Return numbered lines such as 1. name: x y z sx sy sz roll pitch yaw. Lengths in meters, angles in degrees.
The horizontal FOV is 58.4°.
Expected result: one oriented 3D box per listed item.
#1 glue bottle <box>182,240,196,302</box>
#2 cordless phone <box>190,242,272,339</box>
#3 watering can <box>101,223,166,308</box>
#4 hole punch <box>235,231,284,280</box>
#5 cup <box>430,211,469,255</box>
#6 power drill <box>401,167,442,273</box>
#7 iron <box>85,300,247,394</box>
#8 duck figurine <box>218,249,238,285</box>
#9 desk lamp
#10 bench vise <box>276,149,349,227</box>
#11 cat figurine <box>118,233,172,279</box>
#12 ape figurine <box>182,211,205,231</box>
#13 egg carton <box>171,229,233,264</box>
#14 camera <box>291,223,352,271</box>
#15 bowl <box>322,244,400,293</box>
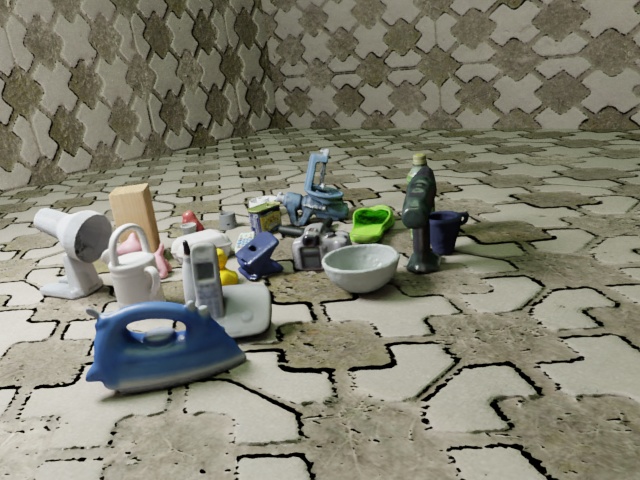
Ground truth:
1. glue bottle: -0.254 0.082 1.151 0.037 0.173 0.078 -8 19 -3
2. cordless phone: -0.169 0.091 1.072 0.147 0.185 0.094 -7 19 1
3. watering can: -0.409 0.059 1.238 0.172 0.194 0.101 -1 19 17
4. hole punch: -0.150 0.036 1.378 0.101 0.091 0.108 -16 20 -25
5. cup: 0.305 -0.017 1.370 0.118 0.095 0.091 -13 20 -18
6. power drill: 0.230 -0.043 1.293 0.075 0.208 0.230 -1 19 17
7. iron: -0.262 0.161 0.966 0.258 0.141 0.118 -8 19 -5
8. duck figurine: -0.234 0.064 1.332 0.078 0.086 0.104 -15 20 -24
9. desk lamp: -0.591 0.028 1.365 0.202 0.214 0.118 2 21 25
10. bench vise: -0.025 -0.153 1.694 0.208 0.220 0.121 -11 19 -14
11. cat figurine: -0.445 0.040 1.431 0.128 0.118 0.067 -7 19 -2
12. ape figurine: -0.382 -0.043 1.694 0.076 0.092 0.078 -7 19 0
13. egg carton: -0.313 0.021 1.515 0.151 0.069 0.107 -17 21 -29
14. camera: 0.013 0.005 1.398 0.143 0.101 0.137 -2 19 13
15. bowl: 0.090 0.069 1.223 0.167 0.075 0.167 -6 19 2
